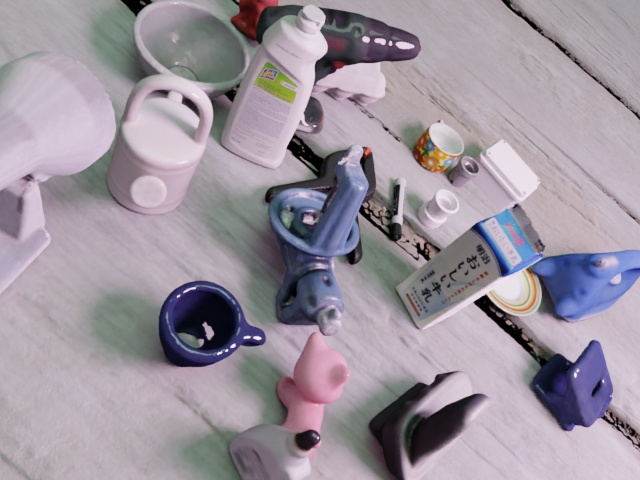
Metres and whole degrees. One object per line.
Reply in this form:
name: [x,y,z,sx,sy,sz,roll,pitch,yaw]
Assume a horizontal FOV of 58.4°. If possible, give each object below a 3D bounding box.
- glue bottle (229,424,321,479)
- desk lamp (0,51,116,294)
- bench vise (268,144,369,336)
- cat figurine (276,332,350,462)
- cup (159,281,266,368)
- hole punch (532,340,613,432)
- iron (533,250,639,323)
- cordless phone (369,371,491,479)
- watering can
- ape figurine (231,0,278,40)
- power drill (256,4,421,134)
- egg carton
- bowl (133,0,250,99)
glue bottle: [-0.039,0.214,0.571,0.037,0.173,0.078,-20,73,-35]
desk lamp: [-0.308,-0.057,0.560,0.118,0.213,0.203,33,52,-7]
bench vise: [0.016,0.000,0.698,0.122,0.219,0.207,-15,70,-34]
cat figurine: [-0.006,0.177,0.647,0.067,0.117,0.128,21,54,-16]
cup: [-0.127,0.107,0.637,0.118,0.094,0.091,17,55,-19]
hole punch: [0.395,0.217,0.858,0.109,0.091,0.101,-31,80,-38]
iron: [0.494,0.053,0.976,0.259,0.141,0.118,-7,66,-31]
cordless phone: [0.157,0.207,0.674,0.148,0.184,0.094,-31,79,-38]
watering can: [-0.184,-0.112,0.672,0.101,0.193,0.172,-4,64,-30]
ape figurine: [-0.097,-0.377,0.941,0.076,0.092,0.078,7,59,-25]
power drill: [0.004,-0.255,0.850,0.230,0.208,0.075,9,58,-23]
egg carton: [0.040,-0.290,0.979,0.151,0.069,0.107,4,60,-26]
bowl: [-0.192,-0.262,0.833,0.168,0.074,0.167,14,57,-21]
